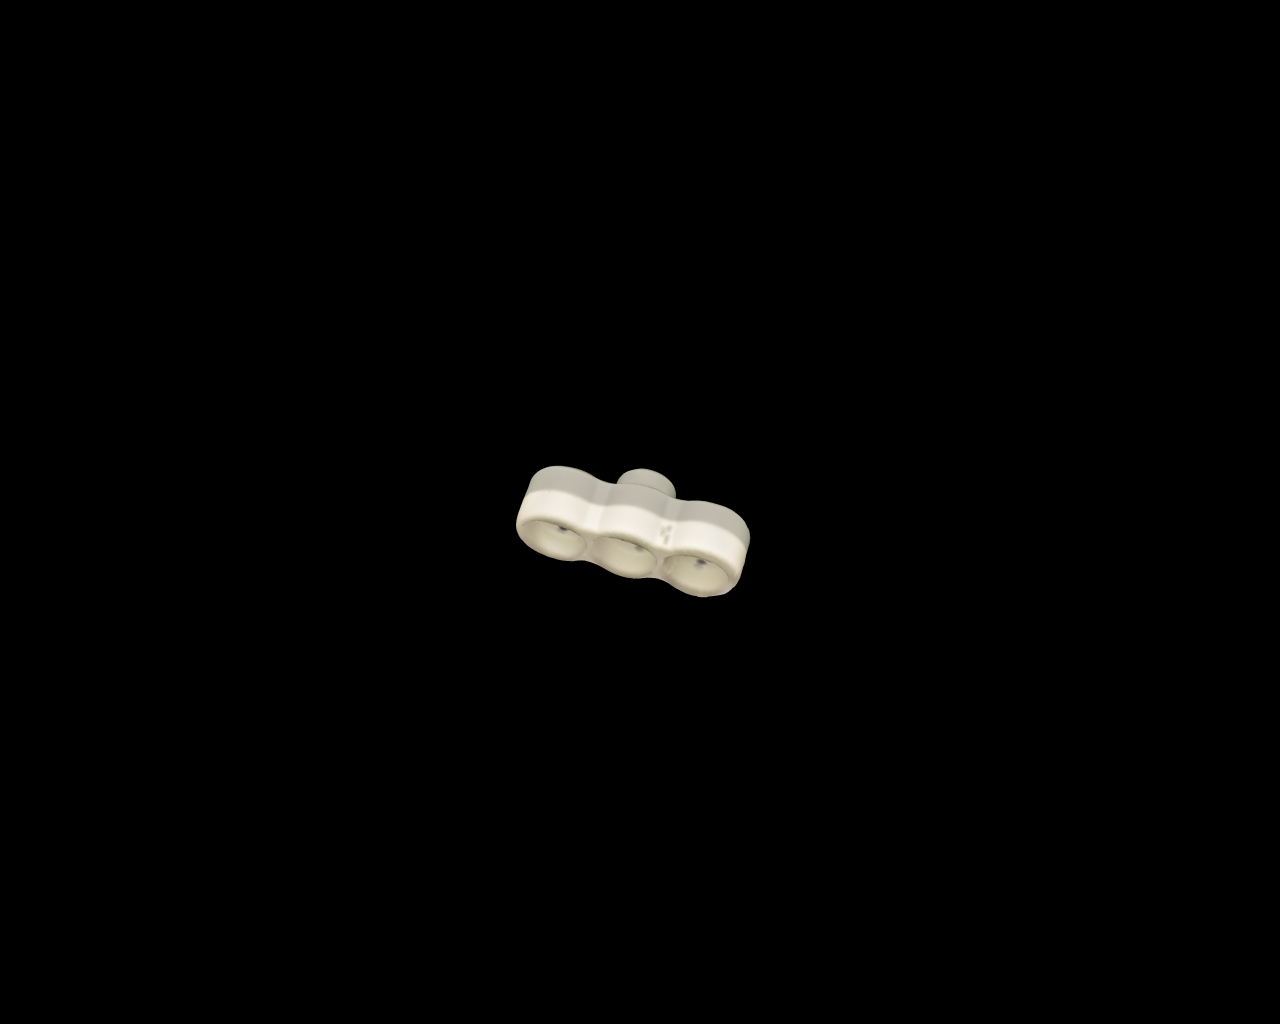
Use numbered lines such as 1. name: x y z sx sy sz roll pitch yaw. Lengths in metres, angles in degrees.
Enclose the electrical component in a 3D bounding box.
1. electrical component: 0.001 -0.003 0.650 0.138 0.074 0.052 14 -32 9
